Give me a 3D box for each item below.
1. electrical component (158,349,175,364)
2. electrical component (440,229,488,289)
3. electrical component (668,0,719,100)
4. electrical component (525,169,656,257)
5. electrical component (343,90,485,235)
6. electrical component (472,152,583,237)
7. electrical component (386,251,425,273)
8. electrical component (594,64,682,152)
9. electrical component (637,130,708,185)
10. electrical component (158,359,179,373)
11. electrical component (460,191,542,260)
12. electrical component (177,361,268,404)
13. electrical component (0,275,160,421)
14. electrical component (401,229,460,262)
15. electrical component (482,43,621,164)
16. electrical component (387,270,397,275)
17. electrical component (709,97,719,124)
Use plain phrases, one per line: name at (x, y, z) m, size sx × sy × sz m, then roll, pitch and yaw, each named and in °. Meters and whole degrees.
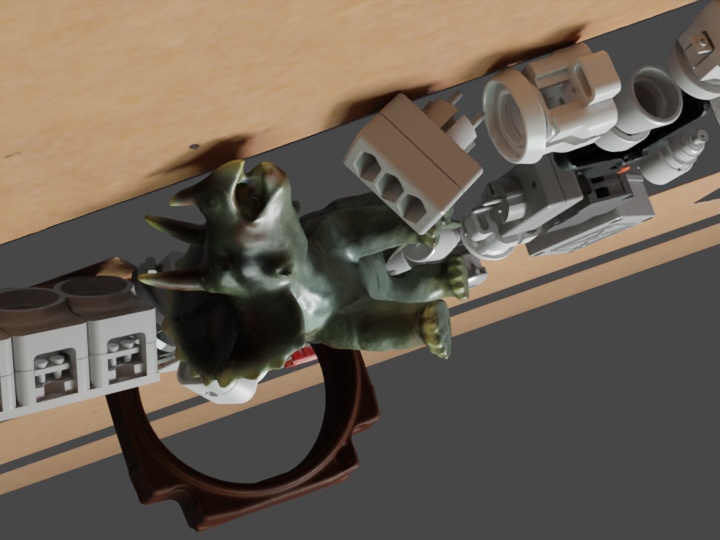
electrical component at (-0.207, 0.064, 0.952) m, size 0.089 × 0.050 × 0.055 m, roll -18°, pitch 171°, yaw -5°
electrical component at (0.100, -0.010, 1.104) m, size 0.048 × 0.062 × 0.048 m, roll -19°, pitch 171°, yaw -3°
electrical component at (0.223, -0.137, 0.661) m, size 0.066 × 0.048 × 0.055 m, roll -14°, pitch 162°, yaw -28°
electrical component at (0.231, -0.058, 1.105) m, size 0.109 × 0.056 × 0.109 m, roll -25°, pitch 169°, yaw 33°
electrical component at (0.042, -0.073, 0.627) m, size 0.076 × 0.066 × 0.047 m, roll -47°, pitch 179°, yaw -18°
electrical component at (0.131, -0.061, 0.912) m, size 0.076 × 0.047 × 0.083 m, roll -15°, pitch 170°, yaw -24°
electrical component at (0.027, -0.004, 1.047) m, size 0.077 × 0.044 × 0.079 m, roll -24°, pitch 170°, yaw 28°
electrical component at (0.187, -0.111, 0.742) m, size 0.045 × 0.045 × 0.055 m, roll -14°, pitch 170°, yaw -27°
electrical component at (0.289, -0.107, 0.985) m, size 0.040 × 0.040 × 0.078 m, roll -15°, pitch 170°, yaw -25°
electrical component at (-0.151, 0.060, 1.047) m, size 0.100 × 0.048 × 0.100 m, roll -25°, pitch 169°, yaw 35°
electrical component at (0.127, -0.042, 0.986) m, size 0.078 × 0.058 × 0.057 m, roll -15°, pitch 167°, yaw -24°
electrical component at (-0.117, 0.069, 0.962) m, size 0.054 × 0.095 × 0.059 m, roll -7°, pitch 149°, yaw 36°
electrical component at (-0.222, 0.049, 0.715) m, size 0.150 × 0.061 × 0.089 m, roll -12°, pitch -160°, yaw -38°
electrical component at (0.069, -0.029, 0.998) m, size 0.040 × 0.040 × 0.078 m, roll -25°, pitch 169°, yaw 33°
electrical component at (0.109, -0.095, 0.633) m, size 0.057 × 0.058 × 0.078 m, roll -20°, pitch 172°, yaw -16°
electrical component at (0.000, 0.000, 0.979) m, size 0.066 × 0.055 × 0.048 m, roll -24°, pitch 170°, yaw 27°
electrical component at (0.292, -0.131, 0.783) m, size 0.062 × 0.061 × 0.096 m, roll -24°, pitch 170°, yaw 27°
